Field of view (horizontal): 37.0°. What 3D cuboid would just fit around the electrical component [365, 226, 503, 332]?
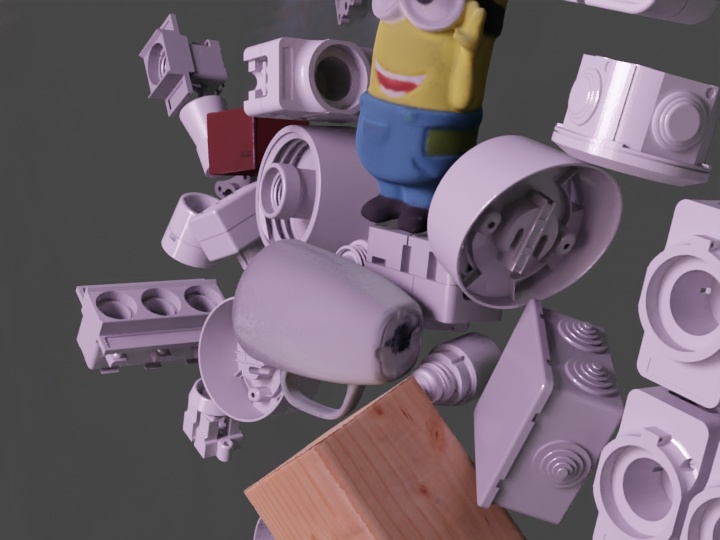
[{"bbox_3d":[0.047,0.006,0.695,0.089,0.050,0.055,17,104,52],"label":"electrical component"}]

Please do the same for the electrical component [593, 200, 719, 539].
[{"bbox_3d":[0.181,0.069,0.505,0.105,0.060,0.186,28,113,50],"label":"electrical component"}]

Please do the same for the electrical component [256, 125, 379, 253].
[{"bbox_3d":[-0.039,-0.056,0.794,0.108,0.060,0.108,-9,80,57],"label":"electrical component"}]

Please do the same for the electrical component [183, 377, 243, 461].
[{"bbox_3d":[-0.127,0.126,0.941,0.066,0.048,0.055,42,131,45],"label":"electrical component"}]

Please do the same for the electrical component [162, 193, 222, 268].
[{"bbox_3d":[-0.142,-0.036,0.949,0.055,0.055,0.047,49,124,41],"label":"electrical component"}]

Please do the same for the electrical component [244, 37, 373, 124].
[{"bbox_3d":[-0.029,-0.133,0.762,0.056,0.089,0.050,2,92,54],"label":"electrical component"}]

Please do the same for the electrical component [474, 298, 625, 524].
[{"bbox_3d":[0.102,0.078,0.593,0.099,0.048,0.099,-82,12,-61],"label":"electrical component"}]

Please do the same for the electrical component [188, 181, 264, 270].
[{"bbox_3d":[-0.087,-0.025,0.872,0.047,0.066,0.076,-14,108,53],"label":"electrical component"}]

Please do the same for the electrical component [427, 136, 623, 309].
[{"bbox_3d":[0.090,-0.025,0.599,0.064,0.099,0.099,45,126,51],"label":"electrical component"}]

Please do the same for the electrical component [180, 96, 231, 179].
[{"bbox_3d":[-0.127,-0.113,0.939,0.044,0.044,0.065,-41,63,46],"label":"electrical component"}]

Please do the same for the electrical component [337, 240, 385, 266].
[{"bbox_3d":[0.000,0.000,0.749,0.048,0.062,0.048,1,91,54],"label":"electrical component"}]

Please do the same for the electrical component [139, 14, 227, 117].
[{"bbox_3d":[-0.156,-0.180,0.955,0.042,0.064,0.081,-36,63,47],"label":"electrical component"}]

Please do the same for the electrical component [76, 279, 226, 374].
[{"bbox_3d":[-0.182,0.049,0.949,0.078,0.121,0.063,56,135,37],"label":"electrical component"}]

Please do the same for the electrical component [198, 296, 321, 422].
[{"bbox_3d":[-0.077,0.069,0.853,0.099,0.064,0.099,3,93,54],"label":"electrical component"}]

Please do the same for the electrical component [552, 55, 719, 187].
[{"bbox_3d":[0.141,-0.075,0.541,0.080,0.080,0.051,29,109,50],"label":"electrical component"}]

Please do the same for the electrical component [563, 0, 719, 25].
[{"bbox_3d":[0.140,-0.161,0.556,0.095,0.059,0.053,31,115,49],"label":"electrical component"}]

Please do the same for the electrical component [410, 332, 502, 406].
[{"bbox_3d":[0.056,0.065,0.666,0.040,0.078,0.040,13,110,40],"label":"electrical component"}]

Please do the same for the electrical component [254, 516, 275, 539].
[{"bbox_3d":[-0.046,0.233,0.836,0.099,0.064,0.099,-179,90,-68],"label":"electrical component"}]

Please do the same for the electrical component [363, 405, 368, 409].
[{"bbox_3d":[0.018,0.125,0.752,0.035,0.035,0.061,4,96,54],"label":"electrical component"}]
